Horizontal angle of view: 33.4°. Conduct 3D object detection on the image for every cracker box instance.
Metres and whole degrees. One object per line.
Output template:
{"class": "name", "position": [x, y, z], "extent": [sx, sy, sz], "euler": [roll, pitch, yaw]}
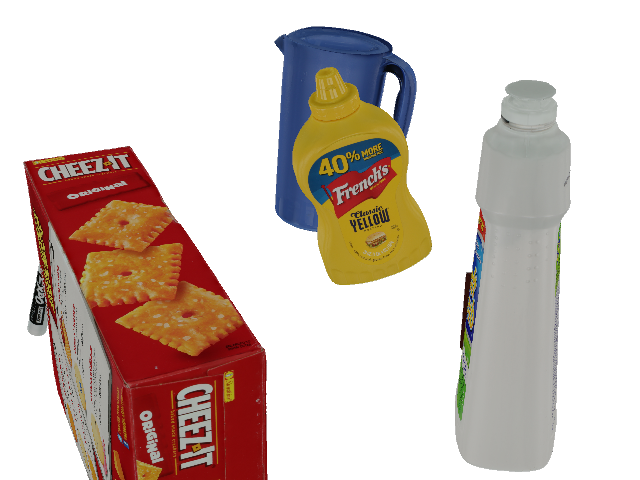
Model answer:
{"class": "cracker box", "position": [-0.095, 0.069, 0.567], "extent": [0.072, 0.164, 0.214], "euler": [-12, 34, -20]}

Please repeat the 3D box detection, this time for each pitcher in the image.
{"class": "pitcher", "position": [0.018, -0.135, 1.328], "extent": [0.144, 0.243, 0.149], "euler": [-3, 25, -22]}

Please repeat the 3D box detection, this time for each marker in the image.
{"class": "marker", "position": [-0.269, 0.044, 1.043], "extent": [0.020, 0.121, 0.020], "euler": [13, 35, -10]}

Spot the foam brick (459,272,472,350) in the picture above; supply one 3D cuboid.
{"class": "foam brick", "position": [0.165, 0.071, 0.983], "extent": [0.051, 0.078, 0.053], "euler": [-5, 18, -24]}

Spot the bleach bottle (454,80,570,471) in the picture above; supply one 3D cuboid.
{"class": "bleach bottle", "position": [0.122, 0.019, 0.665], "extent": [0.068, 0.251, 0.102], "euler": [3, 30, 8]}

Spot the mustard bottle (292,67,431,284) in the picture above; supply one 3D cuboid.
{"class": "mustard bottle", "position": [0.029, -0.057, 0.891], "extent": [0.096, 0.191, 0.058], "euler": [-17, 33, 1]}
